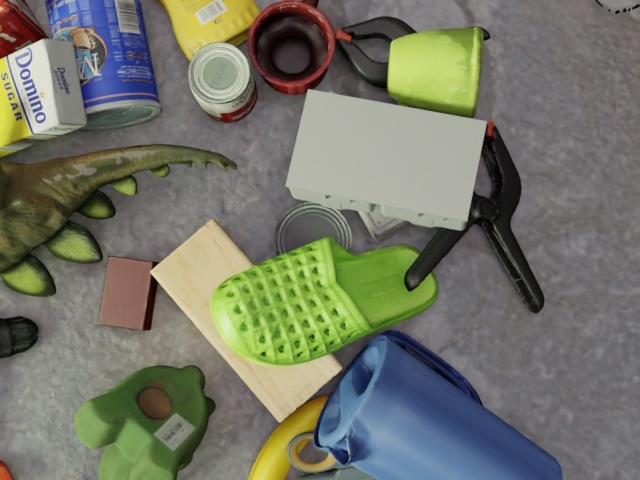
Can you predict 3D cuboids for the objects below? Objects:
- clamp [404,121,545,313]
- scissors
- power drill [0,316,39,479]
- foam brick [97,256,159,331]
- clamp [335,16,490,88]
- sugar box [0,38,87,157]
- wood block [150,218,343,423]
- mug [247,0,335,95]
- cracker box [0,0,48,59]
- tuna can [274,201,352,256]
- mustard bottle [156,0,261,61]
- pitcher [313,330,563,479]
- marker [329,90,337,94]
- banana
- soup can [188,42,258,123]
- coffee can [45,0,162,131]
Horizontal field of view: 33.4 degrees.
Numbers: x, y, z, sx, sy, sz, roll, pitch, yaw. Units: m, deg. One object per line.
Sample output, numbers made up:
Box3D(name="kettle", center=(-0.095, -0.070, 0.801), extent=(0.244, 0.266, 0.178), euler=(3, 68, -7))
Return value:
Box3D(name="clamp", center=(0.182, -0.024, 1.161), extent=(0.164, 0.036, 0.210), euler=(18, 73, -18))
Box3D(name="scissors", center=(0.050, 0.233, 1.147), extent=(0.201, 0.016, 0.096), euler=(-19, 94, -11))
Box3D(name="power drill", center=(-0.378, 0.182, 1.135), extent=(0.184, 0.057, 0.187), euler=(-11, 92, -29))
Box3D(name="foam brick", center=(-0.208, 0.058, 1.162), extent=(0.051, 0.053, 0.078), euler=(8, 85, 1))
Box3D(name="clamp", center=(0.097, -0.190, 1.186), extent=(0.171, 0.039, 0.120), euler=(10, 83, 1))
Box3D(name="sugar box", center=(-0.327, -0.144, 1.136), extent=(0.177, 0.048, 0.093), euler=(-15, 84, 38))
Box3D(name="wood block", center=(-0.076, 0.086, 1.140), extent=(0.090, 0.091, 0.206), euler=(-41, 86, -3))
Box3D(name="mug", center=(-0.026, -0.217, 1.166), extent=(0.093, 0.081, 0.117), euler=(18, 86, 2))
Box3D(name="cracker box", center=(-0.381, -0.296, 1.134), extent=(0.072, 0.164, 0.214), euler=(-31, 86, 0))
Box3D(name="tuna can", center=(-0.008, 0.001, 1.174), extent=(0.086, 0.034, 0.086), euler=(0, 86, 0))
Box3D(name="mustard bottle", center=(-0.150, -0.296, 1.184), extent=(0.096, 0.058, 0.191), euler=(-32, 86, -2))
Box3D(name="pitcher", center=(0.128, 0.206, 1.106), extent=(0.242, 0.145, 0.149), euler=(33, 85, -9))
Box3D(name="marker", center=(0.057, -0.126, 1.190), extent=(0.121, 0.020, 0.020), euler=(34, 87, 3))
Box3D(name="banana", center=(-0.042, 0.257, 1.157), extent=(0.069, 0.037, 0.198), euler=(16, 87, -17))
Box3D(name="soup can", center=(-0.104, -0.169, 1.153), extent=(0.068, 0.102, 0.068), euler=(0, 85, 0))
Box3D(name="coffee can", center=(-0.234, -0.198, 1.156), extent=(0.103, 0.103, 0.140), euler=(-11, 86, 0))
